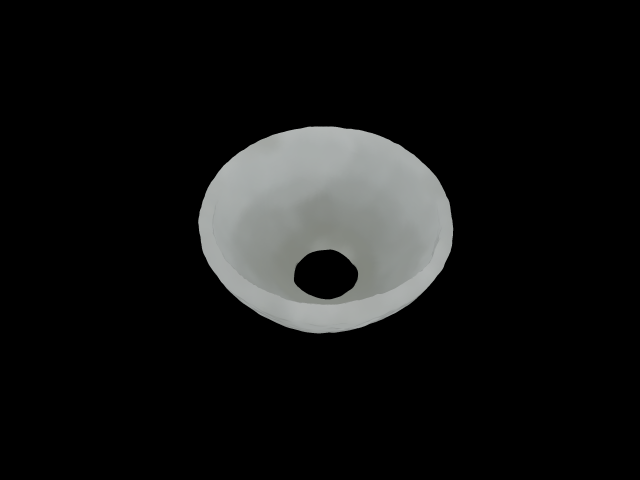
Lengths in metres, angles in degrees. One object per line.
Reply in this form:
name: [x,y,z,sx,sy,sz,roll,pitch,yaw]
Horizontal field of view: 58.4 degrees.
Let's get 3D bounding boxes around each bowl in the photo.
bowl: [0.004,0.001,0.400,0.167,0.075,0.167,0,51,0]
